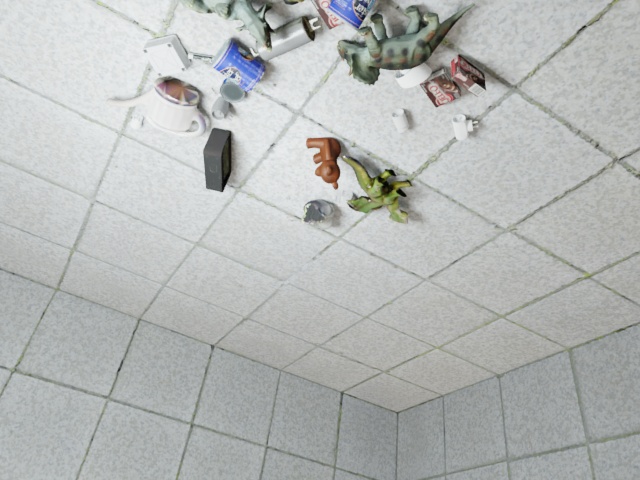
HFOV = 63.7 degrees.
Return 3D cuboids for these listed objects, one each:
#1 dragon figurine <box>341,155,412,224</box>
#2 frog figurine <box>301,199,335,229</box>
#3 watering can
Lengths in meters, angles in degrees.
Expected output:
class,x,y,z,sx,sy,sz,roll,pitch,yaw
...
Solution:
class,x,y,z,sx,sy,sz,roll,pitch,yaw
dragon figurine,0.194,-0.173,1.967,0.408,0.125,0.238,27,137,-21
frog figurine,0.007,-0.108,2.138,0.136,0.124,0.159,-29,165,28
watering can,-0.551,-0.465,1.769,0.346,0.106,0.220,20,140,-15
